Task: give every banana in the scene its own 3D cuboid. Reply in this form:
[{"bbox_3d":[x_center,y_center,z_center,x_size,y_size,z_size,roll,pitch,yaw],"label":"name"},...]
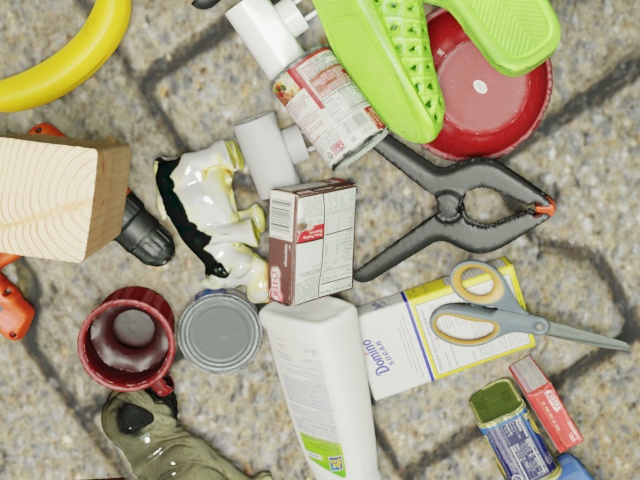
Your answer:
[{"bbox_3d":[-0.242,-0.181,1.021,0.069,0.037,0.198,44,96,7],"label":"banana"}]

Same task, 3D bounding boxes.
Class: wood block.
[{"bbox_3d":[-0.222,-0.041,0.909,0.090,0.206,0.090,8,96,-4],"label":"wood block"}]

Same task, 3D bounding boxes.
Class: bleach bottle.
[{"bbox_3d":[0.008,0.182,1.087,0.067,0.103,0.251,-27,116,-39],"label":"bleach bottle"}]

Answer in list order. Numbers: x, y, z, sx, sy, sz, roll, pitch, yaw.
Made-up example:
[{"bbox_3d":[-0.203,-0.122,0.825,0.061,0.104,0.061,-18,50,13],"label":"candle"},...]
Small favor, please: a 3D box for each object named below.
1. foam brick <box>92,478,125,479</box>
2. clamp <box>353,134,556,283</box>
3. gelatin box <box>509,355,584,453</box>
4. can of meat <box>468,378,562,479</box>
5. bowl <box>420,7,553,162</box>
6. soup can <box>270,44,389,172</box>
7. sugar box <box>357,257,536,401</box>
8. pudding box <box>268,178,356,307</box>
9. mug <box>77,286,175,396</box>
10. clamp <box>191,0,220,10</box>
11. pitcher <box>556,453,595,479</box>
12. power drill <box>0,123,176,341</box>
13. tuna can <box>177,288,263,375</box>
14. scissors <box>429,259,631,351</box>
[{"bbox_3d":[-0.242,0.282,1.108,0.078,0.053,0.051,-3,102,-4],"label":"foam brick"},{"bbox_3d":[0.122,-0.025,1.047,0.210,0.036,0.164,9,106,14],"label":"clamp"},{"bbox_3d":[0.230,0.166,1.087,0.030,0.089,0.073,-31,102,3],"label":"gelatin box"},{"bbox_3d":[0.195,0.198,1.088,0.057,0.102,0.084,-28,100,4],"label":"can of meat"},{"bbox_3d":[0.153,-0.151,1.035,0.162,0.055,0.162,0,102,-2],"label":"bowl"},{"bbox_3d":[0.010,-0.124,1.007,0.068,0.068,0.102,-37,86,5],"label":"soup can"},{"bbox_3d":[0.123,0.090,1.089,0.176,0.048,0.093,-18,102,4],"label":"sugar box"},{"bbox_3d":[-0.007,0.001,1.040,0.039,0.089,0.113,16,110,39],"label":"pudding box"},{"bbox_3d":[-0.180,0.103,1.058,0.093,0.081,0.117,-35,101,4],"label":"mug"},{"bbox_3d":[-0.055,-0.282,1.005,0.171,0.039,0.120,-3,112,-4],"label":"clamp"},{"bbox_3d":[0.194,0.335,1.112,0.243,0.149,0.145,-34,86,1],"label":"pitcher"},{"bbox_3d":[-0.261,0.007,1.048,0.184,0.057,0.188,43,94,-6],"label":"power drill"},{"bbox_3d":[-0.101,0.091,1.084,0.086,0.034,0.086,-1,102,-3],"label":"tuna can"},{"bbox_3d":[0.208,0.066,1.054,0.201,0.016,0.096,-1,100,-2],"label":"scissors"}]
